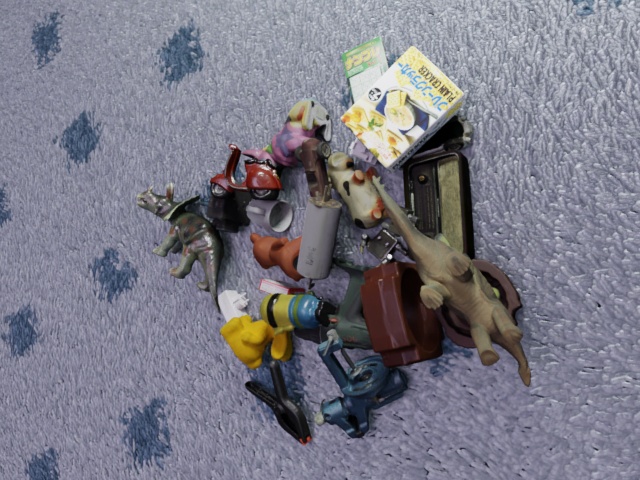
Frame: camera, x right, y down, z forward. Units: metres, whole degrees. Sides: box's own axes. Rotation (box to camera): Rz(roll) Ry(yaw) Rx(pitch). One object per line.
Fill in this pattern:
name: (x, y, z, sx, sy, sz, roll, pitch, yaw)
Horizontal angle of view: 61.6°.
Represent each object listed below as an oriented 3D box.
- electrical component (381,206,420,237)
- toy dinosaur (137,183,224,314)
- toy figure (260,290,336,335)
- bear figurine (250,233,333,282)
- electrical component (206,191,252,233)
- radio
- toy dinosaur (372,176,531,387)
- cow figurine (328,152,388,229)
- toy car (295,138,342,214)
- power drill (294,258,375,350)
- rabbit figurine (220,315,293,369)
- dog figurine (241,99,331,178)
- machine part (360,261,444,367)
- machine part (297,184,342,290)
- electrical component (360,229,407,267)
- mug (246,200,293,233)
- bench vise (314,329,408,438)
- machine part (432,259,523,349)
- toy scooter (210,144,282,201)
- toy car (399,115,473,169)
electrical component: (0.170, -0.037, 1.135, 0.094, 0.021, 0.063, 24, 107, 47)
toy dinosaur: (-0.332, 0.003, 1.441, 0.405, 0.131, 0.192, 39, 105, 26)
toy figure: (-0.055, 0.158, 1.212, 0.180, 0.082, 0.089, -9, 108, 40)
bear figurine: (-0.079, 0.029, 1.313, 0.196, 0.132, 0.120, 20, 132, 59)
electrical component: (-0.233, -0.086, 1.399, 0.058, 0.115, 0.134, 7, 88, 35)
radio: (0.251, -0.065, 1.140, 0.131, 0.073, 0.229, -6, 81, 30)
toy dinosaur: (0.237, 0.067, 0.980, 0.105, 0.198, 0.471, -37, 89, 15)
cow figurine: (0.078, -0.114, 1.235, 0.127, 0.085, 0.195, -36, 78, 49)
toy car: (-0.007, -0.129, 1.217, 0.089, 0.053, 0.202, 3, 108, 43)
power drill: (0.048, 0.146, 1.230, 0.232, 0.086, 0.207, 10, 84, 31)
rabbit figurine: (-0.132, 0.224, 1.308, 0.173, 0.121, 0.162, -38, 69, 0)
dog figurine: (-0.089, -0.244, 1.343, 0.219, 0.108, 0.191, -4, 83, 32)
machine part: (0.167, 0.149, 1.088, 0.087, 0.201, 0.201, -21, 74, 29)
machine part: (-0.002, -0.004, 1.175, 0.079, 0.079, 0.243, 22, 112, 30)
electrical component: (0.138, 0.019, 1.206, 0.078, 0.045, 0.102, -46, 63, 10)
mug: (-0.143, -0.067, 1.355, 0.107, 0.109, 0.080, 14, 97, 43)
bench vise: (0.059, 0.299, 1.153, 0.224, 0.129, 0.240, -25, 108, 18)
machine part: (0.317, 0.129, 1.089, 0.180, 0.056, 0.179, -5, 80, 29)
toy scooter: (-0.179, -0.164, 1.304, 0.184, 0.075, 0.135, 4, 90, 12)
toy car: (0.235, -0.213, 1.179, 0.202, 0.056, 0.073, -16, 70, 26)
